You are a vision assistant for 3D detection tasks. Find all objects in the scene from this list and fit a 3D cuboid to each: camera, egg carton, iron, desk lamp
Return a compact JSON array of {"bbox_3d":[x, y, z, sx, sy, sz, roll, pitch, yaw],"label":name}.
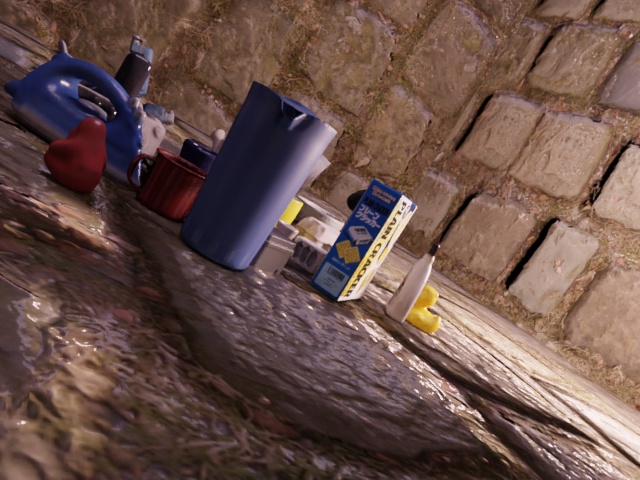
[{"bbox_3d":[-0.424,-0.268,1.259,0.144,0.101,0.136,26,9,-40],"label":"camera"},{"bbox_3d":[0.012,0.005,1.351,0.151,0.069,0.107,27,8,-35],"label":"egg carton"},{"bbox_3d":[-0.357,-0.203,0.909,0.258,0.141,0.119,32,7,9],"label":"iron"},{"bbox_3d":[-0.105,-0.179,1.552,0.203,0.213,0.118,31,7,-3],"label":"desk lamp"}]

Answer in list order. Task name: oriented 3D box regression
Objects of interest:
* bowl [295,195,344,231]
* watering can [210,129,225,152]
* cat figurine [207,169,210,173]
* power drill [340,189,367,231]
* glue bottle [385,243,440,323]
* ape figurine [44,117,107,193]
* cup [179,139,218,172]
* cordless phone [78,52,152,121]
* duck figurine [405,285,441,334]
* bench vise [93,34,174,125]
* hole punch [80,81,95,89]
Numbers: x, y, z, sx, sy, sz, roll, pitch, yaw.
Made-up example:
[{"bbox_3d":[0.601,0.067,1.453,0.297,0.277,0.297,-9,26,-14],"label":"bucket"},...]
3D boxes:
[{"bbox_3d":[-0.015,-0.058,1.669,0.167,0.074,0.167,31,7,-4],"label":"bowl"},{"bbox_3d":[-0.212,-0.214,1.411,0.172,0.194,0.101,32,7,9],"label":"watering can"},{"bbox_3d":[-0.178,-0.089,0.979,0.067,0.117,0.128,32,7,4],"label":"cat figurine"},{"bbox_3d":[0.102,-0.046,1.523,0.076,0.208,0.229,29,7,-19],"label":"power drill"},{"bbox_3d":[0.190,0.080,1.145,0.037,0.173,0.078,31,7,-4],"label":"glue bottle"},{"bbox_3d":[-0.297,-0.111,0.719,0.078,0.092,0.076,25,9,-44],"label":"ape figurine"},{"bbox_3d":[-0.240,-0.137,1.150,0.118,0.095,0.091,24,10,-46],"label":"cup"},{"bbox_3d":[-0.411,-0.284,1.072,0.148,0.185,0.094,27,8,-32],"label":"cordless phone"},{"bbox_3d":[0.219,0.140,1.214,0.104,0.086,0.078,35,8,29],"label":"duck figurine"},{"bbox_3d":[-0.447,-0.372,1.406,0.208,0.219,0.121,26,8,-37],"label":"bench vise"},{"bbox_3d":[-0.561,-0.348,1.275,0.101,0.091,0.109,32,7,7],"label":"hole punch"}]
